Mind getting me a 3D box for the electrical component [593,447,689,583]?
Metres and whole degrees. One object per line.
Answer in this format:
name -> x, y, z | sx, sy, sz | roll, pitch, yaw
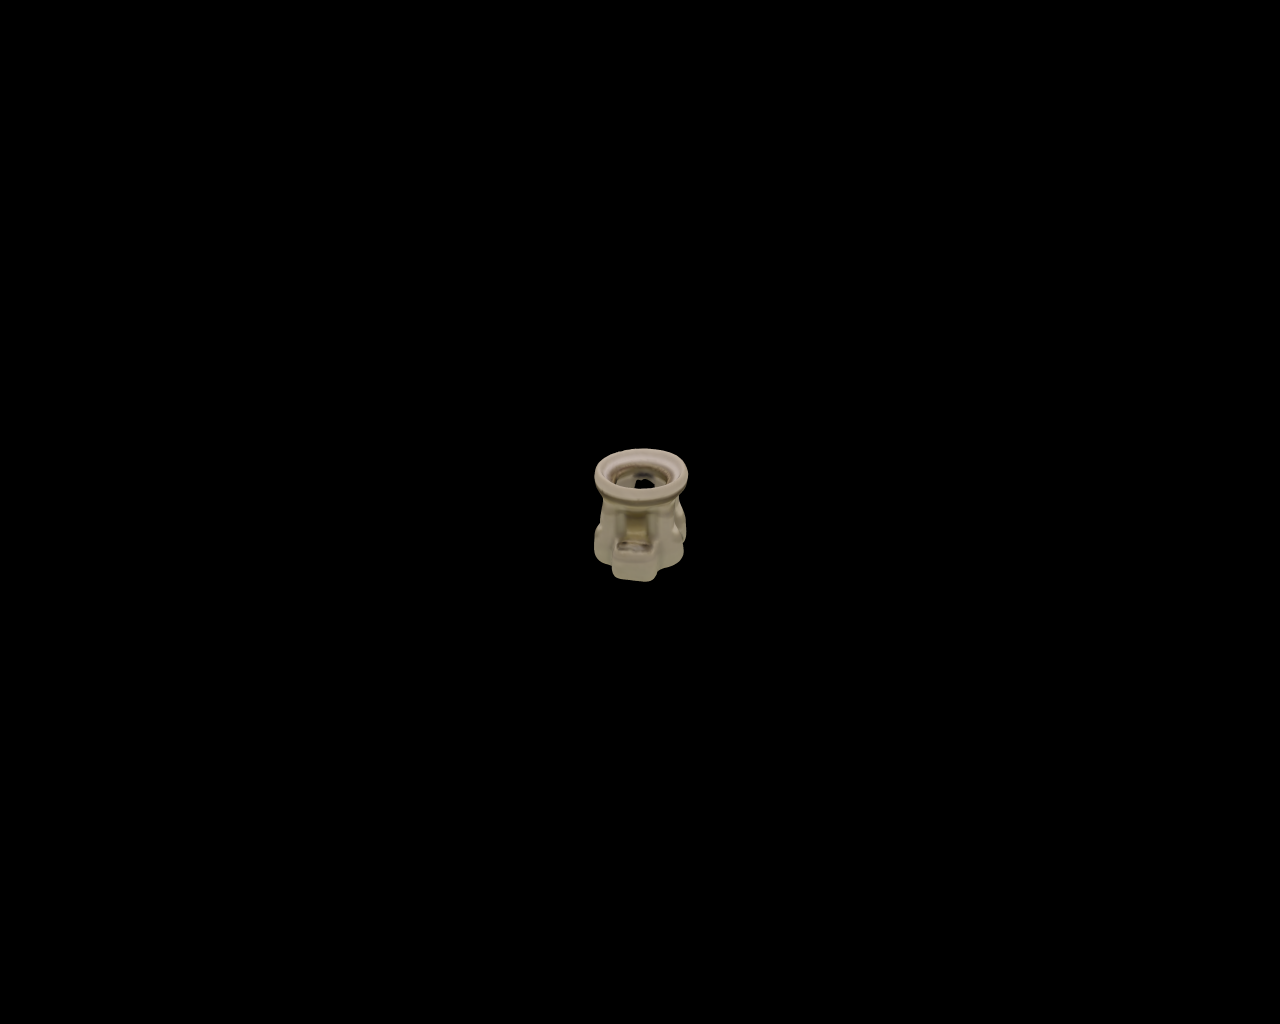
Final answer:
electrical component -> 0.001, -0.003, 0.650 | 0.058, 0.056, 0.078 | 4, 30, 7
